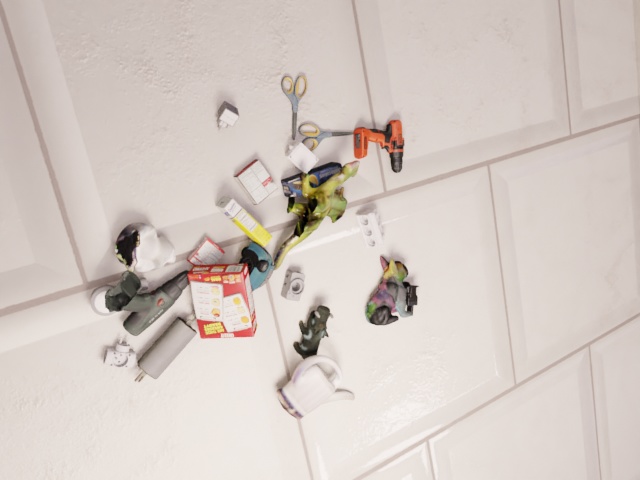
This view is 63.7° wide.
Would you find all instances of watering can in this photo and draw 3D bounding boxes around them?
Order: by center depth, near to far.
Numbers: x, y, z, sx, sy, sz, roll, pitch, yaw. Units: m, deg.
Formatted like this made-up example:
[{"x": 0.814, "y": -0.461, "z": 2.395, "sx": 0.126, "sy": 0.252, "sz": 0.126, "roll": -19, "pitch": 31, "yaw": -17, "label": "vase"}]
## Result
[{"x": -0.010, "y": 0.508, "z": 1.705, "sx": 0.225, "sy": 0.106, "sz": 0.340, "roll": -36, "pitch": 132, "yaw": -7, "label": "watering can"}]

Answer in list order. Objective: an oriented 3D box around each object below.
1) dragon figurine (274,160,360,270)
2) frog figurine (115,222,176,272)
[{"x": 0.005, "y": -0.082, "z": 1.629, "sx": 0.243, "sy": 0.124, "sz": 0.404, "roll": 0, "pitch": 125, "yaw": -49, "label": "dragon figurine"}, {"x": -0.477, "y": 0.019, "z": 1.424, "sx": 0.160, "sy": 0.122, "sz": 0.137, "roll": -4, "pitch": 91, "yaw": -64, "label": "frog figurine"}]
